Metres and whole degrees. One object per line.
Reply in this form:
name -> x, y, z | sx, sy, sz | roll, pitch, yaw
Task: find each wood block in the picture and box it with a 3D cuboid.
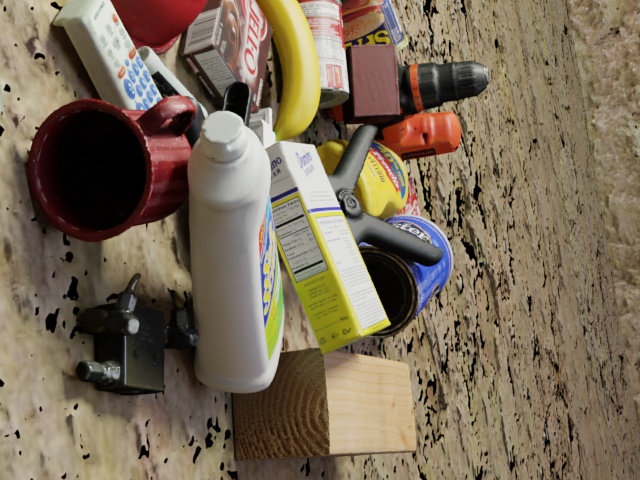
wood block -> 0.009, 0.154, 0.981 | 0.205, 0.091, 0.090 | 21, 63, -63

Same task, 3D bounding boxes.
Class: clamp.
clamp -> 0.029, -0.022, 1.041 | 0.209, 0.036, 0.164 | -26, 81, -46
clamp -> -0.080, -0.052, 0.900 | 0.120, 0.039, 0.171 | -41, 131, -55

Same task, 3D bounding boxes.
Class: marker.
marker -> -0.116, -0.119, 0.890 | 0.121, 0.020, 0.020 | 47, 40, -52

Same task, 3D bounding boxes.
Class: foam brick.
foam brick -> 0.052, -0.164, 1.125 | 0.053, 0.051, 0.078 | 165, -78, -80

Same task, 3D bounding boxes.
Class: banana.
banana -> -0.035, -0.183, 1.043 | 0.069, 0.037, 0.198 | -1, 78, -28

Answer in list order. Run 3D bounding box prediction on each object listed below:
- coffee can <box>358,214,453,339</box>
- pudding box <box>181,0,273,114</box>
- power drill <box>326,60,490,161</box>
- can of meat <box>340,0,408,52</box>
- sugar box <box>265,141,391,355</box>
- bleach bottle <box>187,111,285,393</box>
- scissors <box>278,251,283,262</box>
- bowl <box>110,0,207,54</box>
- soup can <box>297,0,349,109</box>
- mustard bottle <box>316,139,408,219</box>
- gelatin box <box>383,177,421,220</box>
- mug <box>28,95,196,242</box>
coffee can -> 0.079, 0.037, 1.165 | 0.140, 0.103, 0.103 | -34, 113, -64
pudding box -> -0.082, -0.181, 0.965 | 0.090, 0.039, 0.113 | 54, 35, -46
power drill -> 0.113, -0.151, 1.239 | 0.187, 0.184, 0.057 | 43, 43, -68
can of meat -> 0.035, -0.238, 1.172 | 0.057, 0.102, 0.084 | -85, 154, -62
sugar box -> -0.002, 0.004, 0.910 | 0.176, 0.048, 0.093 | 65, 17, 6
bleach bottle -> -0.064, 0.009, 0.782 | 0.251, 0.068, 0.102 | 90, 9, -53
scissors -> -0.007, 0.001, 1.094 | 0.201, 0.016, 0.096 | 45, 43, -52
bowl -> -0.130, -0.235, 0.859 | 0.162, 0.055, 0.162 | 37, 48, -57
soup can -> -0.007, -0.193, 1.102 | 0.068, 0.069, 0.102 | 13, 70, -64
mustard bottle -> 0.055, -0.069, 1.203 | 0.096, 0.058, 0.191 | 59, 22, 6
gelatin box -> 0.100, -0.032, 1.330 | 0.089, 0.030, 0.073 | -39, 117, -63
mug -> -0.130, -0.057, 0.728 | 0.093, 0.117, 0.081 | 49, 18, 8
